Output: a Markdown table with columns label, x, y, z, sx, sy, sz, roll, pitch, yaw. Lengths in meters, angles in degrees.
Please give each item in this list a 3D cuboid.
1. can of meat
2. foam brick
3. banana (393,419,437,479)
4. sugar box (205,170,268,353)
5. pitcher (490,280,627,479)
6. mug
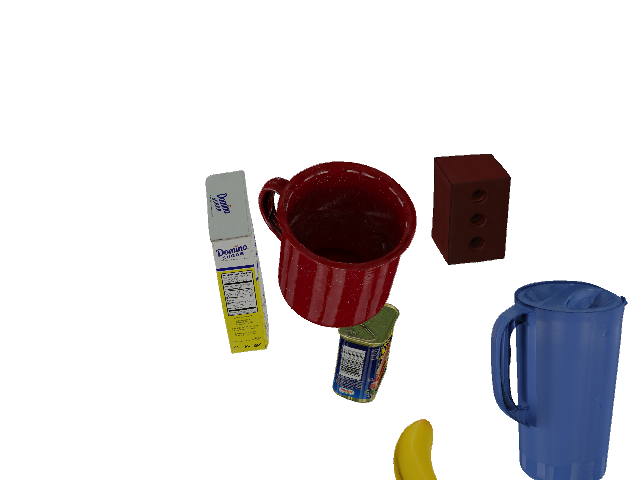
| label | x | y | z | sx | sy | sz | roll | pitch | yaw |
| --- | --- | --- | --- | --- | --- | --- | --- | --- | --- |
| can of meat | 0.052 | 0.129 | 1.251 | 0.057 | 0.084 | 0.102 | 14 | 26 | 11 |
| foam brick | 0.126 | -0.027 | 0.900 | 0.053 | 0.078 | 0.051 | -6 | 28 | -8 |
| banana | 0.106 | 0.232 | 1.025 | 0.069 | 0.037 | 0.198 | 9 | 21 | -21 |
| sugar box | -0.084 | 0.024 | 1.078 | 0.048 | 0.093 | 0.176 | -9 | -43 | -1 |
| pitcher | 0.296 | 0.179 | 1.328 | 0.149 | 0.243 | 0.144 | 4 | 15 | 20 |
| mug | 0.004 | 0.000 | 0.738 | 0.117 | 0.081 | 0.093 | 32 | 55 | 17 |
